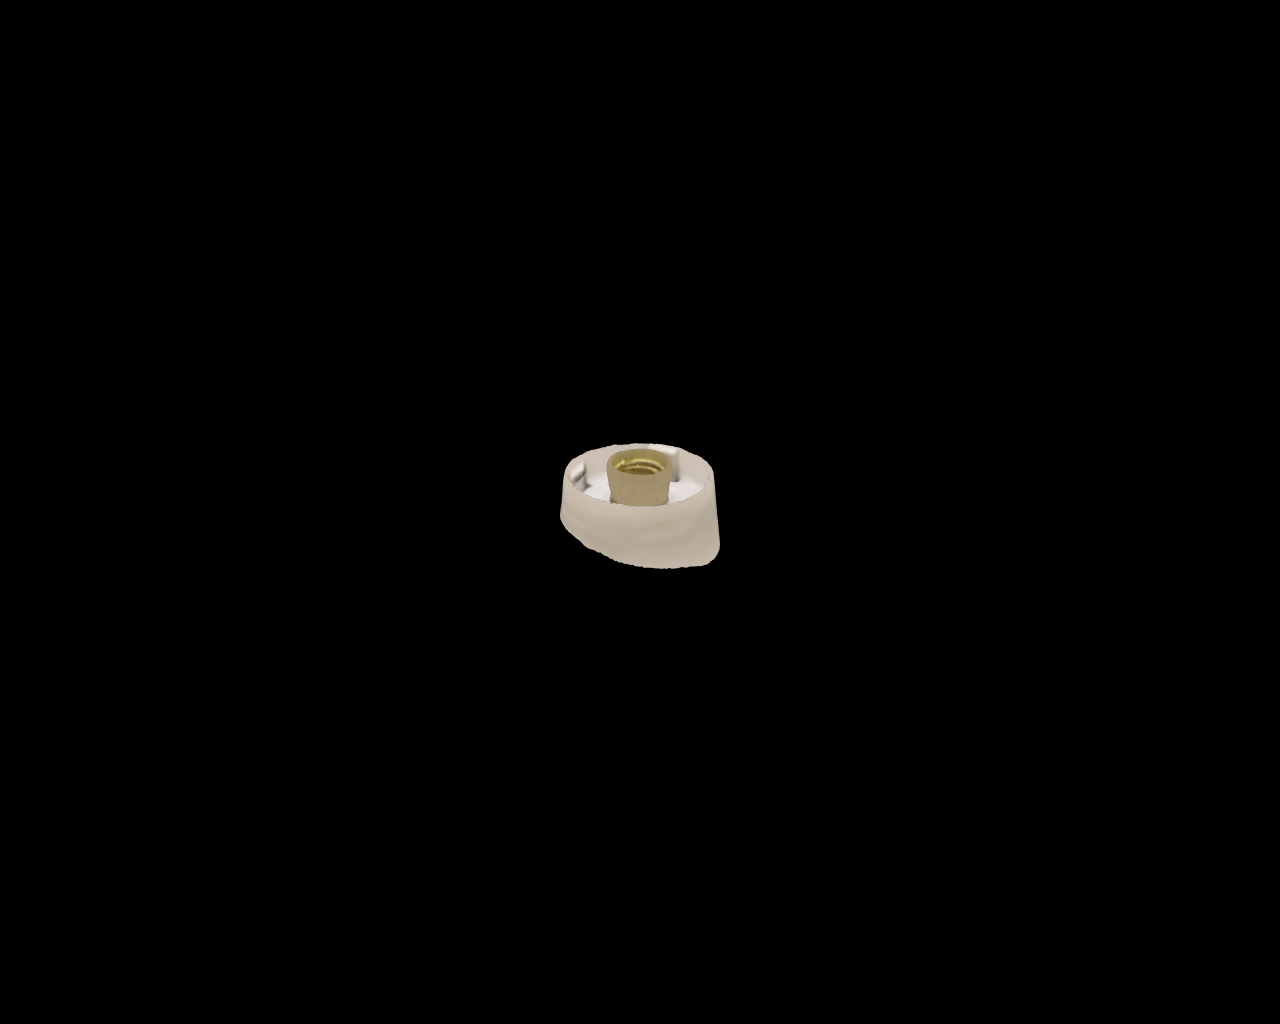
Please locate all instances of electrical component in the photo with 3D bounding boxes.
[{"bbox_3d":[0.001,-0.003,0.650,0.099,0.064,0.099,0,27,0],"label":"electrical component"}]
